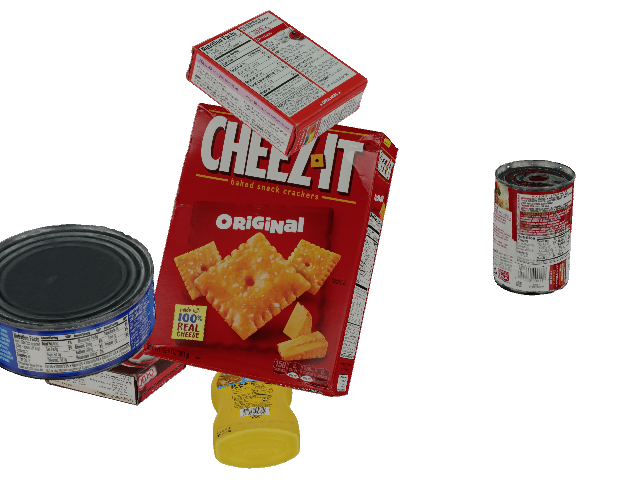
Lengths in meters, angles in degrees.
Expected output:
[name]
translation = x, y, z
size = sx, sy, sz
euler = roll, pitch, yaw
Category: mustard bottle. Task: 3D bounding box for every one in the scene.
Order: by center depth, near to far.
[mustard bottle]
translation = -0.080, 0.185, 1.250
size = 0.096, 0.058, 0.191
euler = -5, 28, -5

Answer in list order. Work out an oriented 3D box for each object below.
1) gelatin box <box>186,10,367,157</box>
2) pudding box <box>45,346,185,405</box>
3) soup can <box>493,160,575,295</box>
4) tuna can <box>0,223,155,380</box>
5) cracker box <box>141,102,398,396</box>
[gelatin box]
translation = -0.028, -0.100, 0.670
size = 0.089, 0.030, 0.073
euler = 37, 48, 17
[pudding box]
translation = -0.204, 0.120, 1.061
size = 0.114, 0.039, 0.089
euler = 7, 20, 24
[soup can]
translation = 0.186, -0.011, 0.932
size = 0.068, 0.102, 0.068
euler = -3, 24, 1
[tuna can]
translation = -0.122, 0.028, 0.513
size = 0.086, 0.034, 0.086
euler = 1, 33, -1
[cracker box]
translation = -0.040, 0.007, 0.874
size = 0.164, 0.214, 0.072
euler = 11, -5, 14
